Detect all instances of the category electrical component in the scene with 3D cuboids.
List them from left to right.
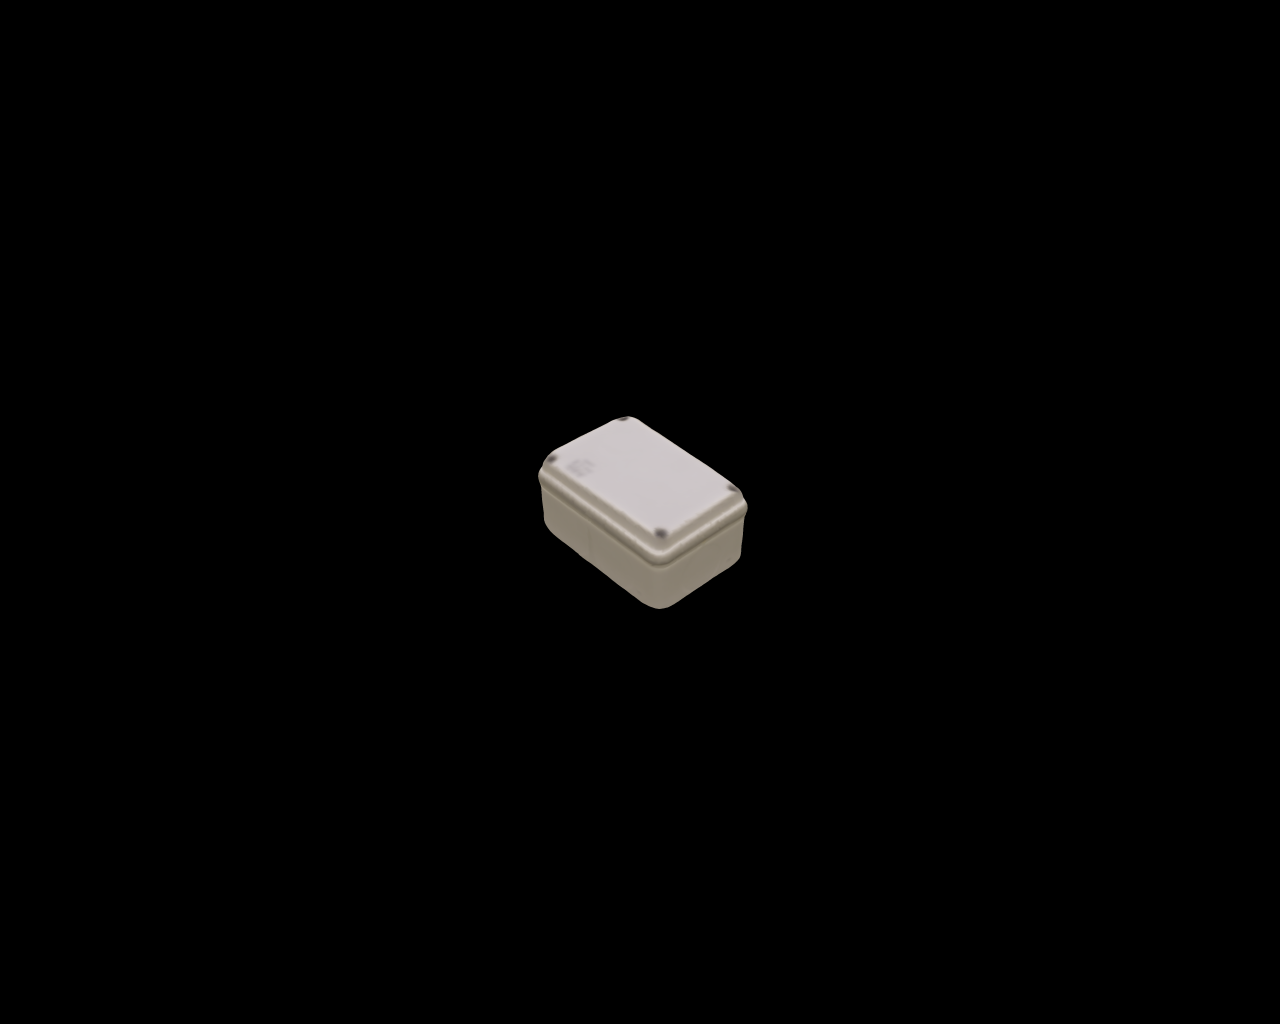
[{"bbox_3d":[0.001,-0.003,0.650,0.078,0.057,0.113,-31,49,-31],"label":"electrical component"}]
